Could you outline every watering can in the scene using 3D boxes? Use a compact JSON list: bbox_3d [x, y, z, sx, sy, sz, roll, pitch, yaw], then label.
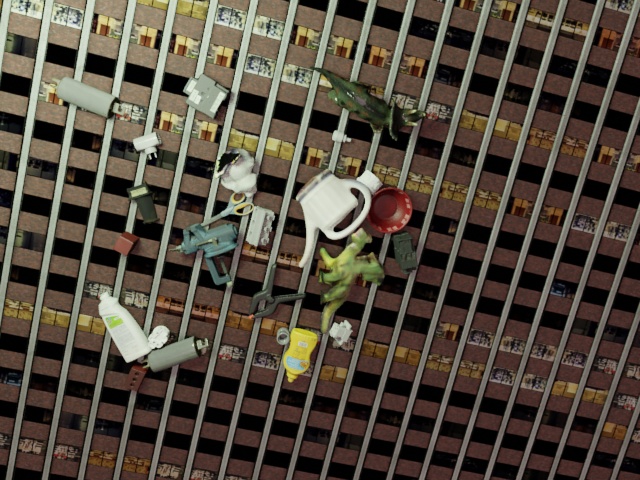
[{"bbox_3d":[0.005,-0.086,1.717,0.346,0.104,0.225,-41,83,7],"label":"watering can"}]

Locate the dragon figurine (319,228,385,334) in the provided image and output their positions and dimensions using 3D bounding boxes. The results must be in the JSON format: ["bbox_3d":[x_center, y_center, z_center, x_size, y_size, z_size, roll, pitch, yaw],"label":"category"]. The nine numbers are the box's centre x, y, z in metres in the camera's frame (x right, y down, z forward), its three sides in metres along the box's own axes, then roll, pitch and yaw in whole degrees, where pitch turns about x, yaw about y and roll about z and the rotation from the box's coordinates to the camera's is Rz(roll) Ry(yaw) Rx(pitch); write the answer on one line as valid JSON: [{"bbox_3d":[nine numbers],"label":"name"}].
[{"bbox_3d":[0.112,0.140,1.789,0.243,0.124,0.402,-5,117,-9],"label":"dragon figurine"}]

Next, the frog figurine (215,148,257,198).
[{"bbox_3d":[-0.265,-0.223,1.716,0.138,0.124,0.157,-53,135,-2],"label":"frog figurine"}]
